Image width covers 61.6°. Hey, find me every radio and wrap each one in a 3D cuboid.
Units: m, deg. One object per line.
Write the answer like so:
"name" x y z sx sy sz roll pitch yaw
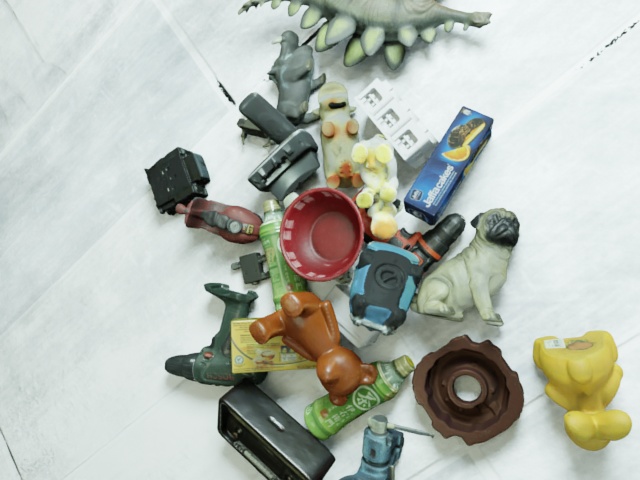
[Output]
"radio" -0.089 0.375 0.996 0.230 0.073 0.131 36 135 21

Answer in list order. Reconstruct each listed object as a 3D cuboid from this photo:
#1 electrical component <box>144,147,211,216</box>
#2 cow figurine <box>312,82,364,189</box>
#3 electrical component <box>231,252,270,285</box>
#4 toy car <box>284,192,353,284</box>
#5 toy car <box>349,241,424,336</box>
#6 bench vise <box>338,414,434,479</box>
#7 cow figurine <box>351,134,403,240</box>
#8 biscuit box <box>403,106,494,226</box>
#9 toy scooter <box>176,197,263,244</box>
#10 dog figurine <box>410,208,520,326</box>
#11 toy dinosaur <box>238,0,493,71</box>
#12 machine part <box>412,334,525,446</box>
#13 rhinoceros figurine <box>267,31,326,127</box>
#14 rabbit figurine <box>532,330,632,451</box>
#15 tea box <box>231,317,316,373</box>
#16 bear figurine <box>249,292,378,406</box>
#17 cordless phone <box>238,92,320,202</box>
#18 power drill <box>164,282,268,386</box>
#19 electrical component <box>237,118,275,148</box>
"electrical component" -0.302 -0.131 1.159 0.134 0.058 0.115 -28 78 19
"cow figurine" 0.036 -0.193 0.993 0.086 0.127 0.194 -8 100 -1
"electrical component" -0.138 0.060 1.094 0.094 0.021 0.063 -14 82 21
"toy car" -0.002 -0.003 1.012 0.056 0.073 0.202 -39 73 15
"toy car" 0.102 0.092 0.893 0.109 0.102 0.162 16 57 4
"bench vise" 0.075 0.412 0.875 0.129 0.240 0.223 22 111 20
"cow figurine" 0.101 -0.090 0.909 0.068 0.098 0.167 -3 110 16
"biscuit box" 0.216 -0.123 0.904 0.063 0.059 0.202 30 80 20
"toy scooter" -0.209 -0.043 1.071 0.184 0.135 0.075 18 92 22
"dog figurine" 0.240 0.039 0.900 0.172 0.121 0.190 5 78 11
"toy dinosaur" 0.073 -0.423 0.976 0.472 0.105 0.198 20 86 21
"machine part" 0.248 0.247 0.900 0.180 0.056 0.179 -1 86 22
"rhinoceros figurine" -0.051 -0.316 1.061 0.112 0.073 0.190 -2 86 30
"rabbit figurine" 0.402 0.237 0.799 0.122 0.162 0.173 -9 101 10
"tea box" -0.080 0.192 0.999 0.170 0.068 0.098 0 85 -5
"bear figurine" -0.006 0.187 0.903 0.120 0.132 0.196 -39 73 25
"cordless phone" -0.101 -0.174 1.006 0.146 0.184 0.089 -40 36 15
"power drill" -0.209 0.192 1.086 0.232 0.086 0.207 9 86 22
"electrical component" -0.123 -0.232 1.099 0.102 0.045 0.078 11 62 21
